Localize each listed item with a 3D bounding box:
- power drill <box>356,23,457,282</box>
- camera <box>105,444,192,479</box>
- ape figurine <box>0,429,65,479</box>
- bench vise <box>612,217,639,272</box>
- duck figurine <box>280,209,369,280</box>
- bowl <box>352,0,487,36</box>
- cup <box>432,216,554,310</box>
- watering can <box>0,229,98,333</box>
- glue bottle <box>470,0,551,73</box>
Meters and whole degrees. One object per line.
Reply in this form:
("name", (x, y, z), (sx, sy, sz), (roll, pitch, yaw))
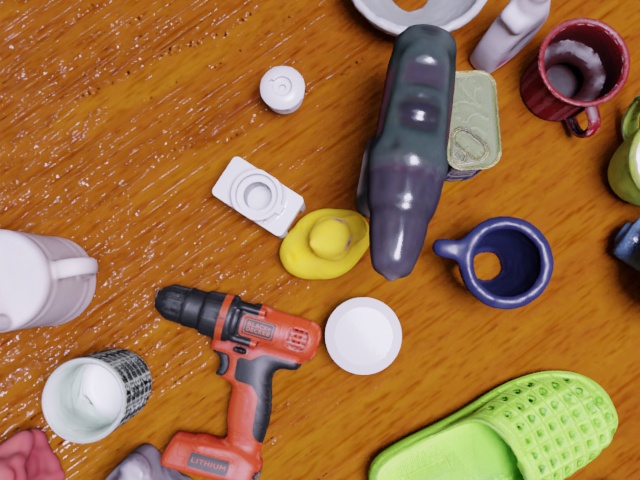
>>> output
("power drill", (0.079, -0.073, 0.551), (0.075, 0.208, 0.230), (9, 86, 2))
("camera", (-0.184, 0.310, 0.581), (0.143, 0.101, 0.137), (43, 88, 4))
("ape figurine", (-0.317, 0.239, 0.593), (0.076, 0.092, 0.078), (13, 86, 2))
("bench vise", (0.410, 0.038, 0.533), (0.207, 0.220, 0.121), (21, 86, 3))
("duck figurine", (0.006, 0.002, 0.608), (0.104, 0.086, 0.077), (-23, 86, -1))
("bowl", (0.105, -0.292, 0.634), (0.167, 0.075, 0.167), (0, 86, 1))
("cup", (0.170, 0.022, 0.600), (0.117, 0.095, 0.092), (12, 86, 2))
("watering can", (-0.312, 0.043, 0.556), (0.173, 0.194, 0.101), (-34, 86, -1))
("glue bottle", (0.204, -0.227, 0.578), (0.078, 0.173, 0.037), (-42, 86, -2))
